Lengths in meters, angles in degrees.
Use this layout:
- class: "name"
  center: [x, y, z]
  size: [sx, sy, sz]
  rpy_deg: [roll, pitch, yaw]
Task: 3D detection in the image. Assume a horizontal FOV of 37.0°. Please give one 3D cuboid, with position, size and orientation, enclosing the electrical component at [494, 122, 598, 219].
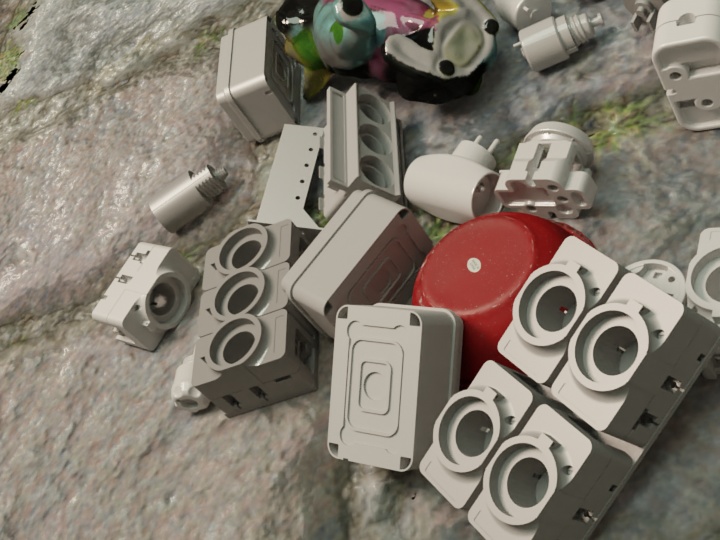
- class: "electrical component"
  center: [0.152, -0.079, 0.849]
  size: [0.078, 0.058, 0.057]
  rpy_deg: [3, 60, 38]

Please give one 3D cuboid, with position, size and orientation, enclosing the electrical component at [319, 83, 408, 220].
- class: "electrical component"
  center: [-0.001, -0.099, 0.965]
  size: [0.063, 0.079, 0.121]
  rpy_deg: [-46, 32, 39]

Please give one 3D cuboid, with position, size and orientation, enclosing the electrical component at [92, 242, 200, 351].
- class: "electrical component"
  center: [-0.198, 0.025, 1.014]
  size: [0.056, 0.050, 0.089]
  rpy_deg: [10, 61, 40]

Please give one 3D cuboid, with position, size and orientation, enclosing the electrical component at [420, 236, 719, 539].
- class: "electrical component"
  center: [0.128, 0.084, 0.684]
  size: [0.186, 0.060, 0.105]
  rpy_deg: [-58, 42, 8]

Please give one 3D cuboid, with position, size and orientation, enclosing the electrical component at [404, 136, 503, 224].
- class: "electrical component"
  center: [0.089, -0.082, 0.906]
  size: [0.077, 0.043, 0.079]
  rpy_deg: [19, 67, 44]

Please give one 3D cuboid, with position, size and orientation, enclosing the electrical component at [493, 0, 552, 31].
- class: "electrical component"
  center: [0.147, -0.251, 1.011]
  size: [0.040, 0.040, 0.078]
  rpy_deg: [-39, 42, 1]

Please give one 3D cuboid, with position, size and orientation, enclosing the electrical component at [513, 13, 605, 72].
- class: "electrical component"
  center: [0.177, -0.205, 0.950]
  size: [0.078, 0.040, 0.040]
  rpy_deg: [-21, 46, 20]

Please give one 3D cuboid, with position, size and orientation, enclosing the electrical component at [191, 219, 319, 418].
- class: "electrical component"
  center: [-0.088, 0.037, 0.917]
  size: [0.089, 0.061, 0.150]
  rpy_deg: [-20, 46, 21]

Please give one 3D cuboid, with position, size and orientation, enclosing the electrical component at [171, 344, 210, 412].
- class: "electrical component"
  center: [-0.142, 0.090, 0.932]
  size: [0.035, 0.035, 0.061]
  rpy_deg: [-17, 45, 24]

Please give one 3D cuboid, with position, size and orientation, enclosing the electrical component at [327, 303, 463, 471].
- class: "electrical component"
  center: [0.026, 0.082, 0.767]
  size: [0.078, 0.057, 0.113]
  rpy_deg: [4, 90, 37]

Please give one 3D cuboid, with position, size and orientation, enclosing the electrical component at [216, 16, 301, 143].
- class: "electrical component"
  center: [-0.105, -0.197, 1.115]
  size: [0.057, 0.078, 0.113]
  rpy_deg: [-19, 46, 18]

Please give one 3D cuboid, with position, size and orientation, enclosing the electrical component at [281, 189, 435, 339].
- class: "electrical component"
  center: [0.000, 0.000, 0.875]
  size: [0.057, 0.078, 0.113]
  rpy_deg: [27, 73, 42]

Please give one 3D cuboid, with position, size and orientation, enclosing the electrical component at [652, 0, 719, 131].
- class: "electrical component"
  center: [0.260, -0.159, 0.811]
  size: [0.054, 0.095, 0.059]
  rpy_deg: [-5, 52, 32]

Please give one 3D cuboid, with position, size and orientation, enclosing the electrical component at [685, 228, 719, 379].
- class: "electrical component"
  center: [0.246, 0.019, 0.700]
  size: [0.050, 0.055, 0.089]
  rpy_deg: [-2, 54, 34]

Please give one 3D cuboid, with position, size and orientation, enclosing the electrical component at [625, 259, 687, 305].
- class: "electrical component"
  center: [0.200, 0.029, 0.730]
  size: [0.055, 0.047, 0.055]
  rpy_deg: [-19, 46, 21]

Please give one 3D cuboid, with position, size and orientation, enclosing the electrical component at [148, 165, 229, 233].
- class: "electrical component"
  center: [-0.168, -0.077, 1.085]
  size: [0.081, 0.043, 0.043]
  rpy_deg: [-34, 43, 7]
